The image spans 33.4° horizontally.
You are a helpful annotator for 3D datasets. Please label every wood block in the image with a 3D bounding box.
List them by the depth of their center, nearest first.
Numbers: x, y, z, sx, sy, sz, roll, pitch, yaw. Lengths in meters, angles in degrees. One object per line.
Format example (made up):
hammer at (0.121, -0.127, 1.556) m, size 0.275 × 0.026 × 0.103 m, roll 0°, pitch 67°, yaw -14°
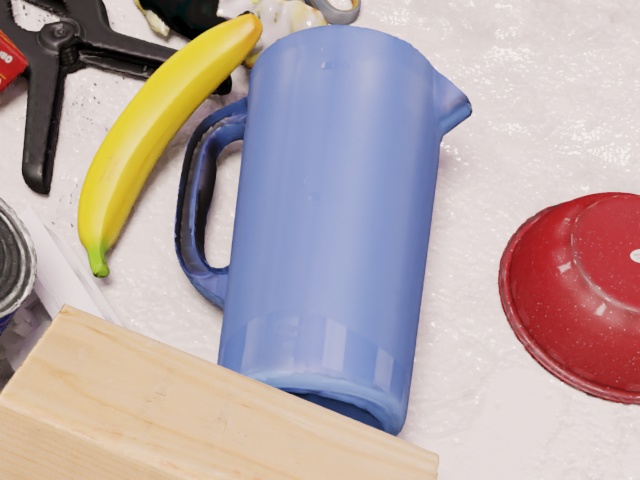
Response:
wood block at (-0.055, 0.125, 0.527) m, size 0.206 × 0.091 × 0.090 m, roll 22°, pitch 29°, yaw -2°

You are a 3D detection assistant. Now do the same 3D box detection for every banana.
banana at (-0.107, -0.067, 0.700) m, size 0.070 × 0.037 × 0.198 m, roll 24°, pitch 81°, yaw 35°

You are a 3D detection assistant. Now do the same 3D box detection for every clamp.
clamp at (-0.190, -0.131, 0.769) m, size 0.164 × 0.036 × 0.210 m, roll -39°, pitch 67°, yaw -25°

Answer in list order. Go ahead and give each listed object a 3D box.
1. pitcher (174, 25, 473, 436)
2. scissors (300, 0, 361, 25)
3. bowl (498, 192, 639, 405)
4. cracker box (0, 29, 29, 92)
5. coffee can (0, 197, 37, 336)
pitcher at (-0.004, 0.001, 0.650) m, size 0.144 × 0.149 × 0.242 m, roll 23°, pitch 55°, yaw -23°
scissors at (-0.052, -0.230, 0.866) m, size 0.096 × 0.016 × 0.202 m, roll -36°, pitch 66°, yaw -26°
bowl at (0.200, 0.023, 0.692) m, size 0.162 × 0.055 × 0.162 m, roll 3°, pitch 55°, yaw -4°
cracker box at (-0.312, -0.191, 0.710) m, size 0.072 × 0.164 × 0.214 m, roll -45°, pitch 63°, yaw -1°
coffee can at (-0.224, 0.043, 0.560) m, size 0.102 × 0.140 × 0.103 m, roll 25°, pitch 38°, yaw -22°
